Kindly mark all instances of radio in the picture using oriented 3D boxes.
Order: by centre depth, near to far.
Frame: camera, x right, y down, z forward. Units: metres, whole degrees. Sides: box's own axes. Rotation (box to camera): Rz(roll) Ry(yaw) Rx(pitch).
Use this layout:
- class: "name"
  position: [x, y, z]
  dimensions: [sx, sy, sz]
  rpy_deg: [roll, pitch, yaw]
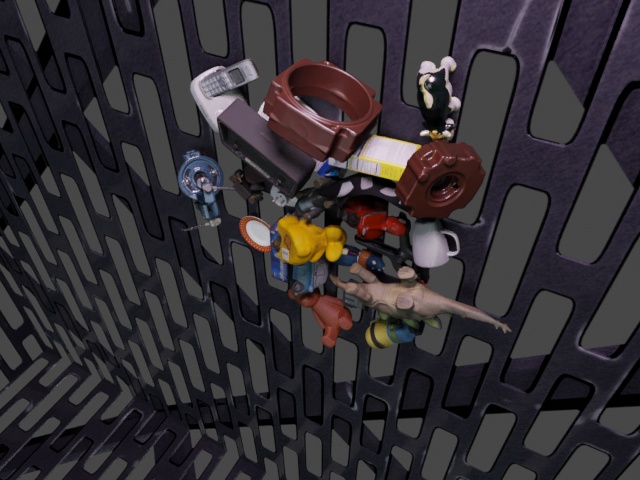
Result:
- class: "radio"
  position: [-0.121, -0.198, 1.200]
  dimensions: [0.230, 0.073, 0.131]
  rpy_deg: [40, 163, 5]

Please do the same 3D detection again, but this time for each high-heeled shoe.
- class: "high-heeled shoe"
  position: [0.132, -0.083, 1.180]
  dimensions: [0.249, 0.086, 0.145]
  rpy_deg: [-14, 100, 11]

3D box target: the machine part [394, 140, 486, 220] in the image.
- class: "machine part"
  position: [0.239, -0.114, 1.061]
  dimensions: [0.179, 0.179, 0.056]
  rpy_deg: [97, 157, -46]

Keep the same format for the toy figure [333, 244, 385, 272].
- class: "toy figure"
  position: [0.098, 0.045, 1.393]
  dimensions: [0.155, 0.064, 0.057]
  rpy_deg: [10, 95, 23]

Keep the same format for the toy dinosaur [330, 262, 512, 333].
- class: "toy dinosaur"
  position: [0.226, 0.150, 1.335]
  dimensions: [0.472, 0.105, 0.198]
  rpy_deg: [12, 159, 34]

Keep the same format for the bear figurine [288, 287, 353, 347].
- class: "bear figurine"
  position: [-0.003, 0.194, 1.562]
  dimensions: [0.196, 0.132, 0.120]
  rpy_deg: [39, 112, -8]

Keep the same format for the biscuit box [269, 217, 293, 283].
- class: "biscuit box"
  position: [-0.101, 0.032, 1.523]
  dimensions: [0.059, 0.063, 0.202]
  rpy_deg: [22, 137, 20]

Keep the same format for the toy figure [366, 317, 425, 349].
- class: "toy figure"
  position: [0.201, 0.251, 1.486]
  dimensions: [0.180, 0.089, 0.082]
  rpy_deg: [-18, 110, 48]

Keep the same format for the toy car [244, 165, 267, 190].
- class: "toy car"
  position: [-0.112, -0.180, 1.332]
  dimensions: [0.202, 0.053, 0.089]
  rpy_deg: [-10, 92, 40]

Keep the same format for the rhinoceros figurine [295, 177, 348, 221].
- class: "rhinoceros figurine"
  position: [-0.001, -0.101, 1.289]
  dimensions: [0.190, 0.112, 0.073]
  rpy_deg: [-28, 91, 54]

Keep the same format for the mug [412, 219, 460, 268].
- class: "mug"
  position: [0.258, 0.000, 1.217]
  dimensions: [0.110, 0.081, 0.107]
  rpy_deg: [2, 119, 35]

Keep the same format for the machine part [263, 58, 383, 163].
- class: "machine part"
  position: [0.007, -0.260, 1.059]
  dimensions: [0.201, 0.201, 0.087]
  rpy_deg: [35, 138, 5]

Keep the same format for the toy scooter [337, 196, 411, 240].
- class: "toy scooter"
  position: [0.104, -0.046, 1.218]
  dimensions: [0.184, 0.135, 0.075]
  rpy_deg: [26, 119, 38]

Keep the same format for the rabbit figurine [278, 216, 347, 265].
- class: "rabbit figurine"
  position: [-0.003, -0.004, 1.340]
  dimensions: [0.162, 0.173, 0.121]
  rpy_deg: [5, 100, 59]

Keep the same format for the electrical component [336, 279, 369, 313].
- class: "electrical component"
  position: [0.088, 0.148, 1.506]
  dimensions: [0.119, 0.048, 0.074]
  rpy_deg: [22, 137, 16]

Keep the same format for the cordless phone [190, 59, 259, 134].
- class: "cordless phone"
  position: [-0.193, -0.334, 1.234]
  dimensions: [0.184, 0.089, 0.146]
  rpy_deg: [-9, 121, 36]

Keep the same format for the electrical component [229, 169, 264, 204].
- class: "electrical component"
  position: [-0.191, -0.140, 1.420]
  dimensions: [0.045, 0.078, 0.102]
  rpy_deg: [-36, 97, 29]

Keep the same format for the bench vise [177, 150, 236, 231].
- class: "bench vise"
  position: [-0.310, -0.128, 1.438]
  dimensions: [0.241, 0.129, 0.223]
  rpy_deg: [-151, 55, -67]

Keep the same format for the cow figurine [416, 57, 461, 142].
- class: "cow figurine"
  position: [0.219, -0.243, 1.000]
  dimensions: [0.068, 0.098, 0.167]
  rpy_deg: [3, 129, 26]

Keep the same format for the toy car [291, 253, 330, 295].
- class: "toy car"
  position: [-0.023, 0.075, 1.490]
  dimensions: [0.103, 0.109, 0.161]
  rpy_deg: [8, 121, 0]
